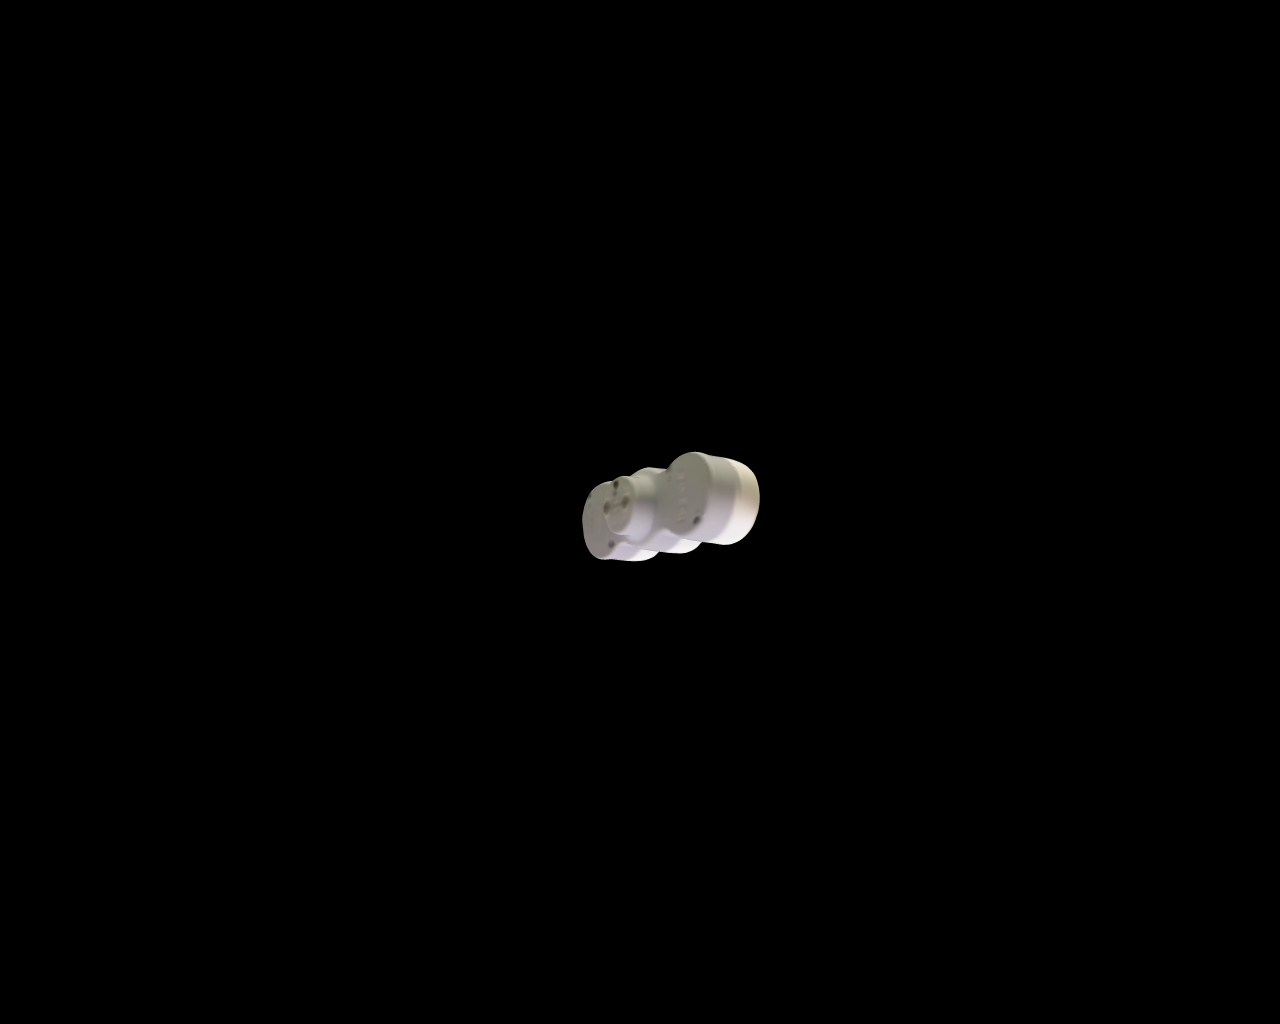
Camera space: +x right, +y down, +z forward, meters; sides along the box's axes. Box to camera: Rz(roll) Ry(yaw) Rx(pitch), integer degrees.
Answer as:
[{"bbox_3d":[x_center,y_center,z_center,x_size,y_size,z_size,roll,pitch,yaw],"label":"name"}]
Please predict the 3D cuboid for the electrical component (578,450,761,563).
[{"bbox_3d":[0.001,-0.003,0.650,0.074,0.052,0.138,8,-14,-35],"label":"electrical component"}]
